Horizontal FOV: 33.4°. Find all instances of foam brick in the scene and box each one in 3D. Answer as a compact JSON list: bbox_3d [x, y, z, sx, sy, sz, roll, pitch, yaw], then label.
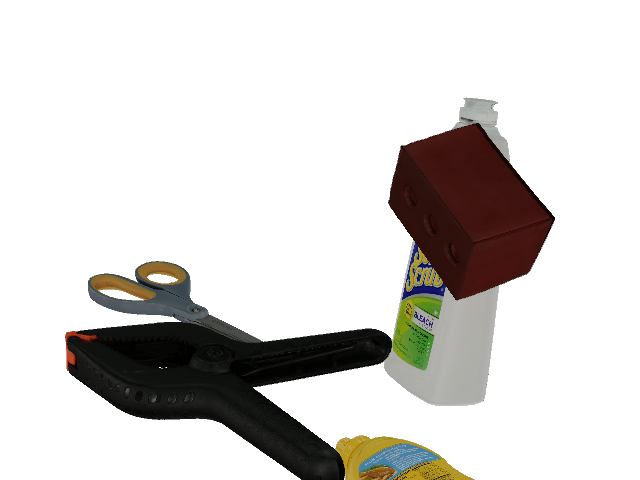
[{"bbox_3d":[0.081,-0.016,0.591,0.051,0.078,0.053,-19,-34,-21],"label":"foam brick"}]

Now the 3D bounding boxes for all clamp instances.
[{"bbox_3d":[-0.059,0.084,0.683,0.210,0.036,0.164,11,24,17],"label":"clamp"}]

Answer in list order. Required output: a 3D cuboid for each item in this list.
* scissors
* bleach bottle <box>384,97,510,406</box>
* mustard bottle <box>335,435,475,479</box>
[{"bbox_3d":[-0.101,0.054,0.896,0.202,0.016,0.096,13,26,22],"label":"scissors"},{"bbox_3d":[0.112,0.006,0.897,0.068,0.251,0.103,1,14,-23],"label":"bleach bottle"},{"bbox_3d":[0.078,0.222,0.946,0.096,0.058,0.192,-19,28,-32],"label":"mustard bottle"}]
